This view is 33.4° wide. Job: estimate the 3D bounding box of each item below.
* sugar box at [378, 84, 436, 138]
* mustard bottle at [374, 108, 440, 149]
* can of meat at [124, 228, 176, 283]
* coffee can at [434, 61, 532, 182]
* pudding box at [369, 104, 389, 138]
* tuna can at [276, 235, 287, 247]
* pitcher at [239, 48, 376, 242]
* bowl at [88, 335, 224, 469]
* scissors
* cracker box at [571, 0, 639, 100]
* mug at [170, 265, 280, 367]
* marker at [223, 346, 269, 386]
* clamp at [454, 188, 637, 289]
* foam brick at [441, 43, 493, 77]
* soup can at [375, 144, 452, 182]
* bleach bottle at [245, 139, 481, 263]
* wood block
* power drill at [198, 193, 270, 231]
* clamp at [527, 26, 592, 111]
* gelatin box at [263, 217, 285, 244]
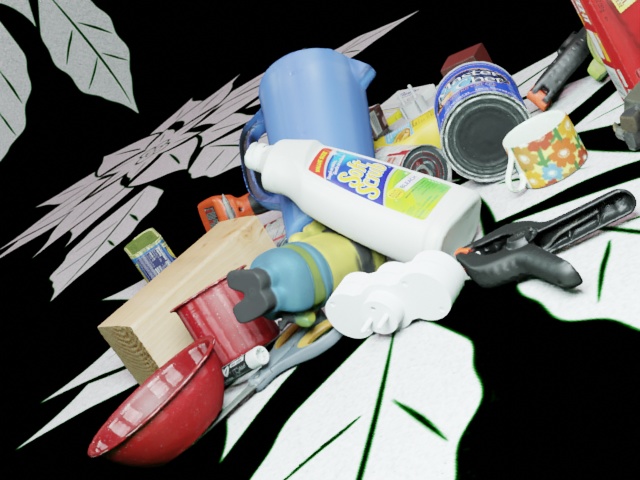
[{"bbox_3d":[0.088,-0.154,1.517,0.176,0.048,0.093,-38,18,-24],"label":"sugar box"},{"bbox_3d":[0.125,-0.126,1.351,0.192,0.058,0.096,-29,15,12],"label":"mustard bottle"},{"bbox_3d":[-0.226,0.036,1.485,0.057,0.084,0.102,-36,17,-10],"label":"can of meat"},{"bbox_3d":[0.183,-0.136,1.204,0.103,0.103,0.140,-28,18,14],"label":"coffee can"},{"bbox_3d":[0.037,-0.143,1.403,0.090,0.039,0.113,-20,6,15],"label":"pudding box"},{"bbox_3d":[-0.008,0.002,1.283,0.086,0.033,0.086,-30,18,10],"label":"tuna can"},{"bbox_3d":[-0.005,-0.090,1.235,0.149,0.144,0.243,114,155,-48],"label":"pitcher"},{"bbox_3d":[-0.144,0.165,1.018,0.162,0.055,0.162,-40,10,8],"label":"bowl"},{"bbox_3d":[-0.042,0.129,1.030,0.096,0.016,0.201,-16,25,45],"label":"scissors"},{"bbox_3d":[0.378,-0.257,1.090,0.214,0.164,0.072,-32,20,5],"label":"cracker box"},{"bbox_3d":[-0.095,0.084,1.116,0.093,0.081,0.117,-32,-1,-1],"label":"mug"},{"bbox_3d":[-0.095,0.136,1.065,0.121,0.020,0.020,-33,13,40],"label":"marker"},{"bbox_3d":[0.181,0.013,0.919,0.172,0.039,0.120,-22,14,44],"label":"clamp"},{"bbox_3d":[0.204,-0.211,1.411,0.053,0.078,0.051,-21,19,33],"label":"foam brick"},{"bbox_3d":[0.099,-0.077,1.251,0.068,0.068,0.102,-39,18,-18],"label":"soup can"},{"bbox_3d":[0.029,-0.045,1.074,0.251,0.068,0.102,21,44,25],"label":"bleach bottle"},{"bbox_3d":[-0.142,0.070,1.237,0.205,0.091,0.090,-44,20,-30],"label":"wood block"},{"bbox_3d":[-0.067,-0.060,1.440,0.187,0.057,0.185,-24,3,-18],"label":"power drill"},{"bbox_3d":[0.311,-0.229,1.309,0.209,0.036,0.165,-50,-1,-21],"label":"clamp"},{"bbox_3d":[-0.048,-0.003,1.372,0.089,0.030,0.073,-24,19,18],"label":"gelatin box"}]
